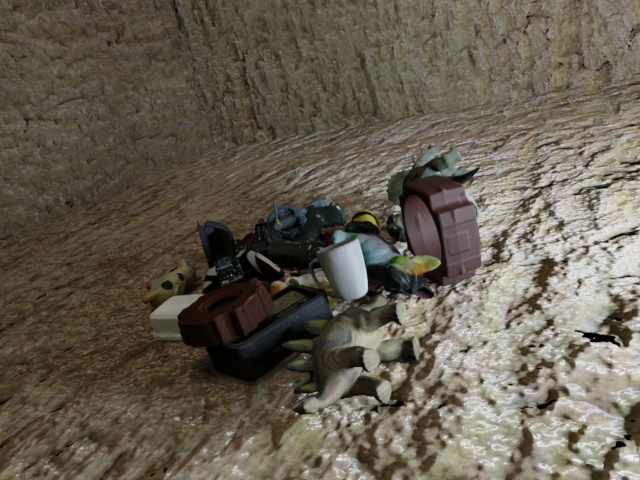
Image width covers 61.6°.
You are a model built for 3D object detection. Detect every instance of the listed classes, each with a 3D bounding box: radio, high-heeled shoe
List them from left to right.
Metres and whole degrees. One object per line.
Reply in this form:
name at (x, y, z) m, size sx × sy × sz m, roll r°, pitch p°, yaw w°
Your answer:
high-heeled shoe at (-0.190, 0.097, 1.271) m, size 0.249 × 0.086 × 0.145 m, roll 14°, pitch 67°, yaw 51°
radio at (-0.090, 0.168, 1.013) m, size 0.229 × 0.073 × 0.131 m, roll -31°, pitch 20°, yaw -34°

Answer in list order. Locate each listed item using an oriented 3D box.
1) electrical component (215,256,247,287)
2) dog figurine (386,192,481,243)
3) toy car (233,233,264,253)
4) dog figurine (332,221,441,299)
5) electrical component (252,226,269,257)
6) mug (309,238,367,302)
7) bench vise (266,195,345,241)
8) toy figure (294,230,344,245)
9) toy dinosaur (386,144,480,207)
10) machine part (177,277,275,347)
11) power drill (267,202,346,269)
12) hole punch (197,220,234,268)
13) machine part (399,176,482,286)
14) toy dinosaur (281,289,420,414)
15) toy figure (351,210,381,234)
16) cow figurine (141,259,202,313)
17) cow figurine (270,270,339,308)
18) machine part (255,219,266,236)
electrical component at (-0.187, 0.105, 1.181) m, size 0.058 × 0.134 × 0.115 m, roll -22°, pitch 19°, yaw -12°
dog figurine at (0.279, -0.050, 1.332) m, size 0.172 × 0.121 × 0.191 m, roll 11°, pitch -16°, yaw -33°
toy car at (-0.213, 0.049, 1.437) m, size 0.089 × 0.053 × 0.202 m, roll -4°, pitch 34°, yaw 21°
dog figurine at (0.139, 0.043, 1.092) m, size 0.219 × 0.108 × 0.191 m, roll 17°, pitch 22°, yaw 22°
electrical component at (-0.147, 0.029, 1.382) m, size 0.048 × 0.119 × 0.075 m, roll -17°, pitch 22°, yaw -6°
mug at (0.038, 0.063, 1.011) m, size 0.110 × 0.107 × 0.081 m, roll -21°, pitch 3°, yaw 14°
bench vise at (-0.065, -0.054, 1.516) m, size 0.224 × 0.128 × 0.240 m, roll -18°, pitch 0°, yaw 14°
toy figure at (0.009, 0.000, 1.439) m, size 0.155 × 0.057 × 0.064 m, roll -4°, pitch 28°, yaw 16°
toy dinosaur at (0.277, -0.147, 1.398) m, size 0.192 × 0.131 × 0.405 m, roll -44°, pitch 4°, yaw 6°
machine part at (-0.177, 0.133, 0.999) m, size 0.179 × 0.056 × 0.179 m, roll -18°, pitch 16°, yaw 5°
power drill at (-0.003, -0.004, 1.323) m, size 0.232 × 0.085 × 0.207 m, roll -5°, pitch 41°, yaw 30°
hole punch at (-0.298, 0.008, 1.549) m, size 0.092 × 0.142 × 0.116 m, roll -21°, pitch 34°, yaw -13°
machine part at (0.245, -0.023, 1.103) m, size 0.087 × 0.200 × 0.202 m, roll -17°, pitch 19°, yaw -11°
toy dinosaur at (0.055, 0.163, 0.888) m, size 0.199 × 0.105 × 0.471 m, roll -10°, pitch 9°, yaw 28°
toy figure at (0.115, -0.017, 1.353) m, size 0.082 × 0.089 × 0.180 m, roll 0°, pitch 19°, yaw 8°
cow figurine at (-0.375, 0.115, 1.372) m, size 0.127 × 0.085 × 0.195 m, roll -23°, pitch 17°, yaw -3°
cow figurine at (-0.022, 0.098, 1.171) m, size 0.168 × 0.068 × 0.098 m, roll 0°, pitch 18°, yaw 29°
machine part at (-0.177, -0.003, 1.576) m, size 0.039 × 0.084 × 0.139 m, roll 10°, pitch 30°, yaw -10°
